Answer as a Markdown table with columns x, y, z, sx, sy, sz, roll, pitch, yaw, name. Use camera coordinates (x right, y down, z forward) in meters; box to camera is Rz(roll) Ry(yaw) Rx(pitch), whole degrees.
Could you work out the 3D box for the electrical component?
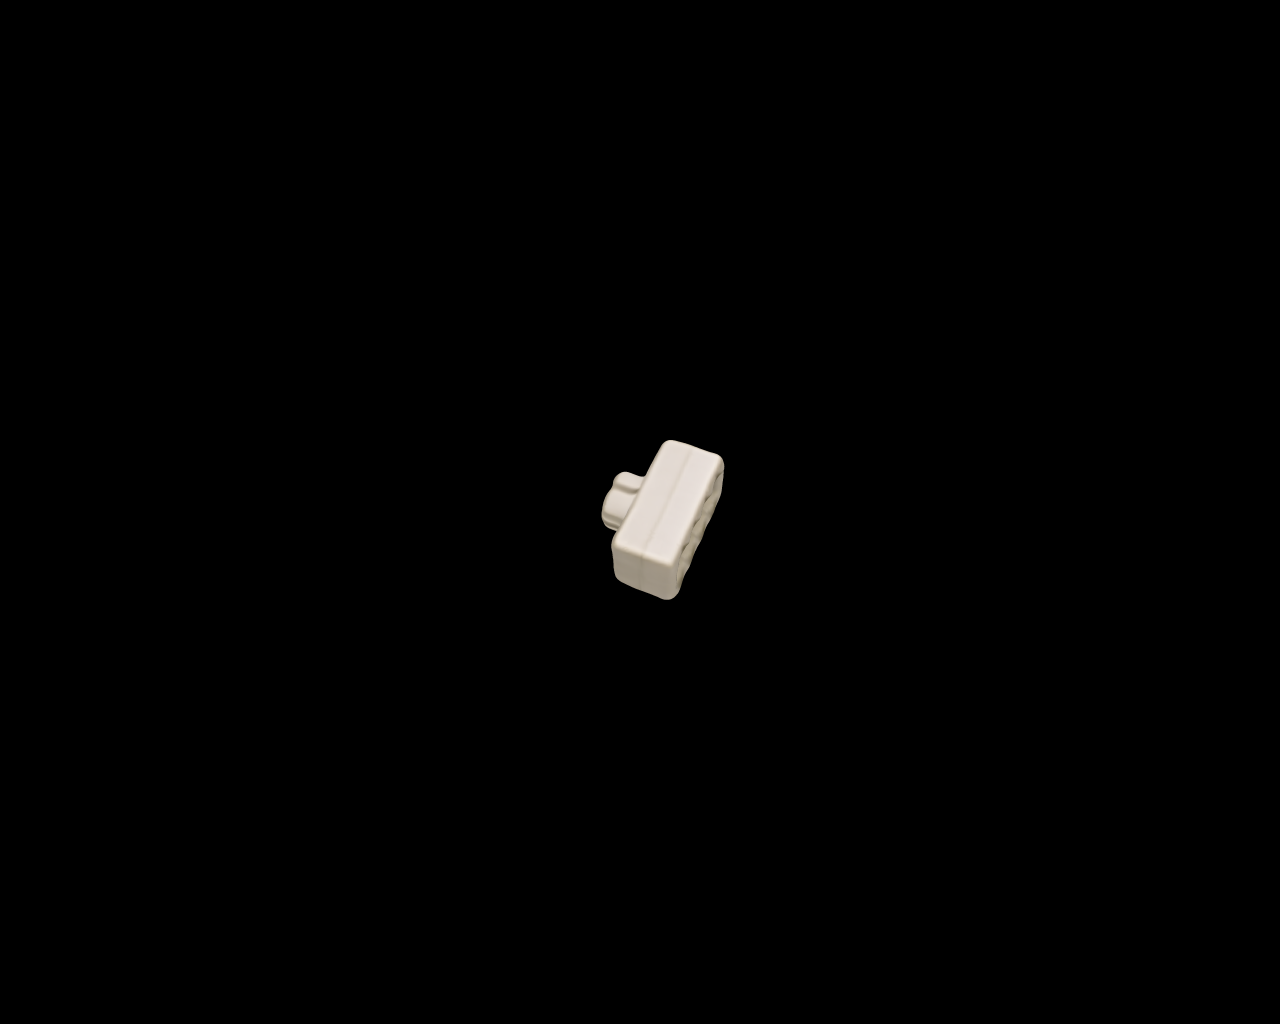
| x | y | z | sx | sy | sz | roll | pitch | yaw | name |
| --- | --- | --- | --- | --- | --- | --- | --- | --- | --- |
| 0.001 | -0.003 | 0.650 | 0.076 | 0.083 | 0.047 | 21 | -28 | 12 | electrical component |
